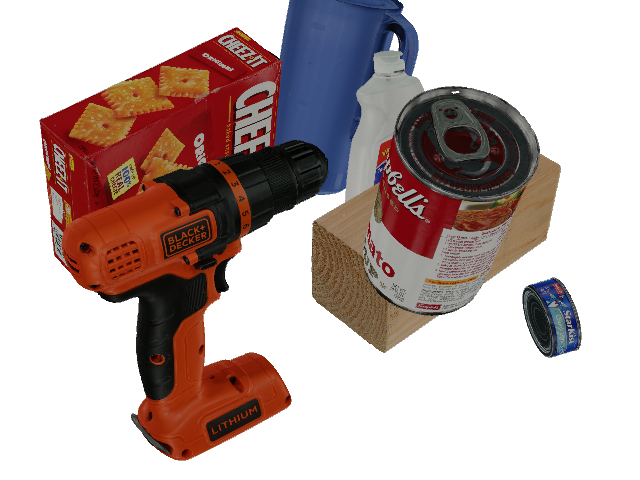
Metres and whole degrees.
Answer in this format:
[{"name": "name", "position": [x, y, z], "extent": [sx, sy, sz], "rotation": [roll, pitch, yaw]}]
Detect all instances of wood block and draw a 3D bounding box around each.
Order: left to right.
[{"name": "wood block", "position": [0.098, -0.007, 0.904], "extent": [0.205, 0.090, 0.091], "rotation": [-31, 50, -31]}]

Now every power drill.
[{"name": "power drill", "position": [-0.067, 0.037, 0.699], "extent": [0.184, 0.188, 0.057], "rotation": [-23, 33, -27]}]

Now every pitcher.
[{"name": "pitcher", "position": [0.015, -0.178, 1.262], "extent": [0.145, 0.243, 0.149], "rotation": [8, 23, -13]}]

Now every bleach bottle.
[{"name": "bleach bottle", "position": [0.066, -0.068, 1.102], "extent": [0.102, 0.251, 0.068], "rotation": [-10, 22, -16]}]

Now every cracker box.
[{"name": "cracker box", "position": [-0.135, -0.070, 0.942], "extent": [0.213, 0.164, 0.072], "rotation": [-32, 58, -32]}]

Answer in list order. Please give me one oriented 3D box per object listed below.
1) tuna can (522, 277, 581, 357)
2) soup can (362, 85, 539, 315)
[{"name": "tuna can", "position": [0.258, 0.087, 1.196], "extent": [0.033, 0.086, 0.086], "rotation": [-15, 2, -7]}, {"name": "soup can", "position": [0.061, -0.017, 0.528], "extent": [0.068, 0.068, 0.102], "rotation": [0, -35, -9]}]
